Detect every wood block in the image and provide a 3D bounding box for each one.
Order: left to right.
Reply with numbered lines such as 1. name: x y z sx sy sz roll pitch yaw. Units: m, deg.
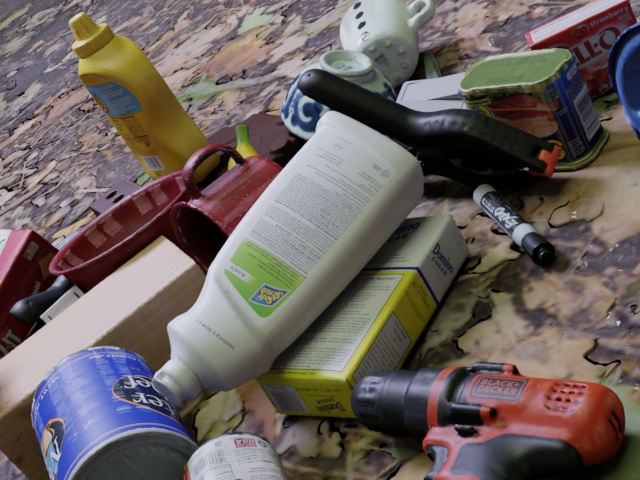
1. wood block: -0.174 0.101 0.879 0.206 0.090 0.091 -39 29 -12

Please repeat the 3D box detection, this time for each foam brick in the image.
1. foam brick: -0.203 -0.026 1.146 0.053 0.051 0.078 -41 30 -16

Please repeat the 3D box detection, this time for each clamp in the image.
1. clamp: -0.255 0.074 1.030 0.120 0.039 0.171 -59 -6 31
2. clamp: 0.097 -0.074 0.886 0.210 0.164 0.036 14 69 25

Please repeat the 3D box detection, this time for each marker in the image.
1. marker: 0.148 -0.013 0.816 0.020 0.020 0.121 -31 28 1

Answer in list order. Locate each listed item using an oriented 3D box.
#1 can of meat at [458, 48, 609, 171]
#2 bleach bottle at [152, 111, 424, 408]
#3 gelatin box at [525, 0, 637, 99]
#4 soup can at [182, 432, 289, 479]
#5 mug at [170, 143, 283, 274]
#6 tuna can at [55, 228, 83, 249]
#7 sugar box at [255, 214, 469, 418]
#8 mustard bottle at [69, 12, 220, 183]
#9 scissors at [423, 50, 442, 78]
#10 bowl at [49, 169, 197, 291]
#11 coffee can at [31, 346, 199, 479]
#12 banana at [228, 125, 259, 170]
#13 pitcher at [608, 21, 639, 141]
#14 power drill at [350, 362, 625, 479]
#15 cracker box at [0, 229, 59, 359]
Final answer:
1. can of meat: 0.172 -0.106 0.871 0.102 0.084 0.057 2 42 45
2. bleach bottle: -0.033 0.018 0.783 0.103 0.068 0.250 31 64 25
3. gelatin box: 0.230 -0.159 0.910 0.089 0.073 0.030 -24 29 15
4. soup can: -0.046 0.174 0.662 0.068 0.068 0.102 -32 28 0
5. mug: -0.067 -0.025 0.867 0.081 0.117 0.093 -42 21 -27
6. tuna can: -0.255 0.023 1.139 0.086 0.033 0.086 -24 30 14
7. sugar box: 0.035 0.054 0.797 0.094 0.048 0.176 -4 36 43
8. mustard bottle: -0.181 -0.138 1.043 0.096 0.191 0.058 6 47 52
9. scissors: 0.102 -0.140 1.064 0.096 0.016 0.202 -32 28 1
10. bowl: -0.168 0.002 0.986 0.162 0.055 0.162 -29 19 11
11. coffee can: -0.144 0.150 0.760 0.102 0.102 0.140 -36 29 -8
12. banana: -0.029 -0.059 0.944 0.037 0.069 0.198 2 10 -40
13. pitcher: 0.336 -0.155 0.747 0.242 0.145 0.149 -39 65 -18
14. power drill: 0.062 0.147 0.610 0.185 0.057 0.187 -3 40 41
15. cracker box: -0.370 0.074 1.105 0.214 0.072 0.164 1 58 44
